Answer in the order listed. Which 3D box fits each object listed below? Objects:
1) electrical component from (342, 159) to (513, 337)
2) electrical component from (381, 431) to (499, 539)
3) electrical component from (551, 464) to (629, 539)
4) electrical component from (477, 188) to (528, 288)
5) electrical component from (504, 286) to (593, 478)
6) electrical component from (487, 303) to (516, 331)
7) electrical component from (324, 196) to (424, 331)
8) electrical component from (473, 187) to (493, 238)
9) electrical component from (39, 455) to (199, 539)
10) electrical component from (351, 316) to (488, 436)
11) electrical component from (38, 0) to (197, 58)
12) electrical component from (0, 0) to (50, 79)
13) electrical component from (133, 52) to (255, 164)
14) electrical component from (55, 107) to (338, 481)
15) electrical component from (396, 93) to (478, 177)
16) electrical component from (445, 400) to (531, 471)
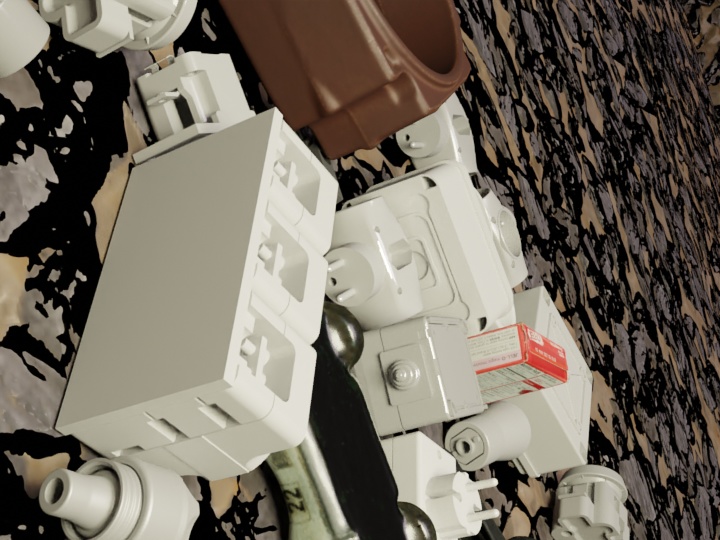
[{"bbox_3d":[0.047,-0.010,0.723,0.057,0.078,0.113,-32,102,-59],"label":"electrical component"},{"bbox_3d":[0.047,0.140,0.632,0.047,0.076,0.083,42,39,-44],"label":"electrical component"},{"bbox_3d":[0.191,0.198,0.887,0.078,0.058,0.057,51,36,-34],"label":"electrical component"},{"bbox_3d":[0.107,-0.030,0.884,0.077,0.044,0.079,64,27,-15],"label":"electrical component"},{"bbox_3d":[0.139,0.088,0.857,0.108,0.056,0.108,57,30,-27],"label":"electrical component"},{"bbox_3d":[0.085,0.030,0.802,0.055,0.047,0.055,40,41,-46],"label":"electrical component"},{"bbox_3d":[0.000,0.000,0.666,0.079,0.043,0.077,-29,99,-62],"label":"electrical component"},{"bbox_3d":[0.060,-0.030,0.782,0.058,0.057,0.078,4,70,-61],"label":"electrical component"},{"bbox_3d":[-0.098,0.094,0.426,0.062,0.043,0.043,35,45,-49],"label":"electrical component"},{"bbox_3d":[0.031,0.065,0.653,0.096,0.061,0.061,10,65,-69],"label":"electrical component"},{"bbox_3d":[-0.116,-0.139,0.521,0.057,0.058,0.078,14,61,-56],"label":"electrical component"},{"bbox_3d":[-0.160,-0.111,0.441,0.065,0.044,0.044,53,32,-41],"label":"electrical component"},{"bbox_3d":[-0.083,-0.079,0.563,0.081,0.042,0.063,-17,88,-64],"label":"electrical component"},{"bbox_3d":[-0.065,0.012,0.485,0.061,0.089,0.150,47,36,-39],"label":"electrical component"},{"bbox_3d":[0.053,-0.105,0.830,0.079,0.043,0.077,-12,84,-63],"label":"electrical component"},{"bbox_3d":[0.089,0.119,0.763,0.065,0.044,0.044,-6,79,-58],"label":"electrical component"}]
